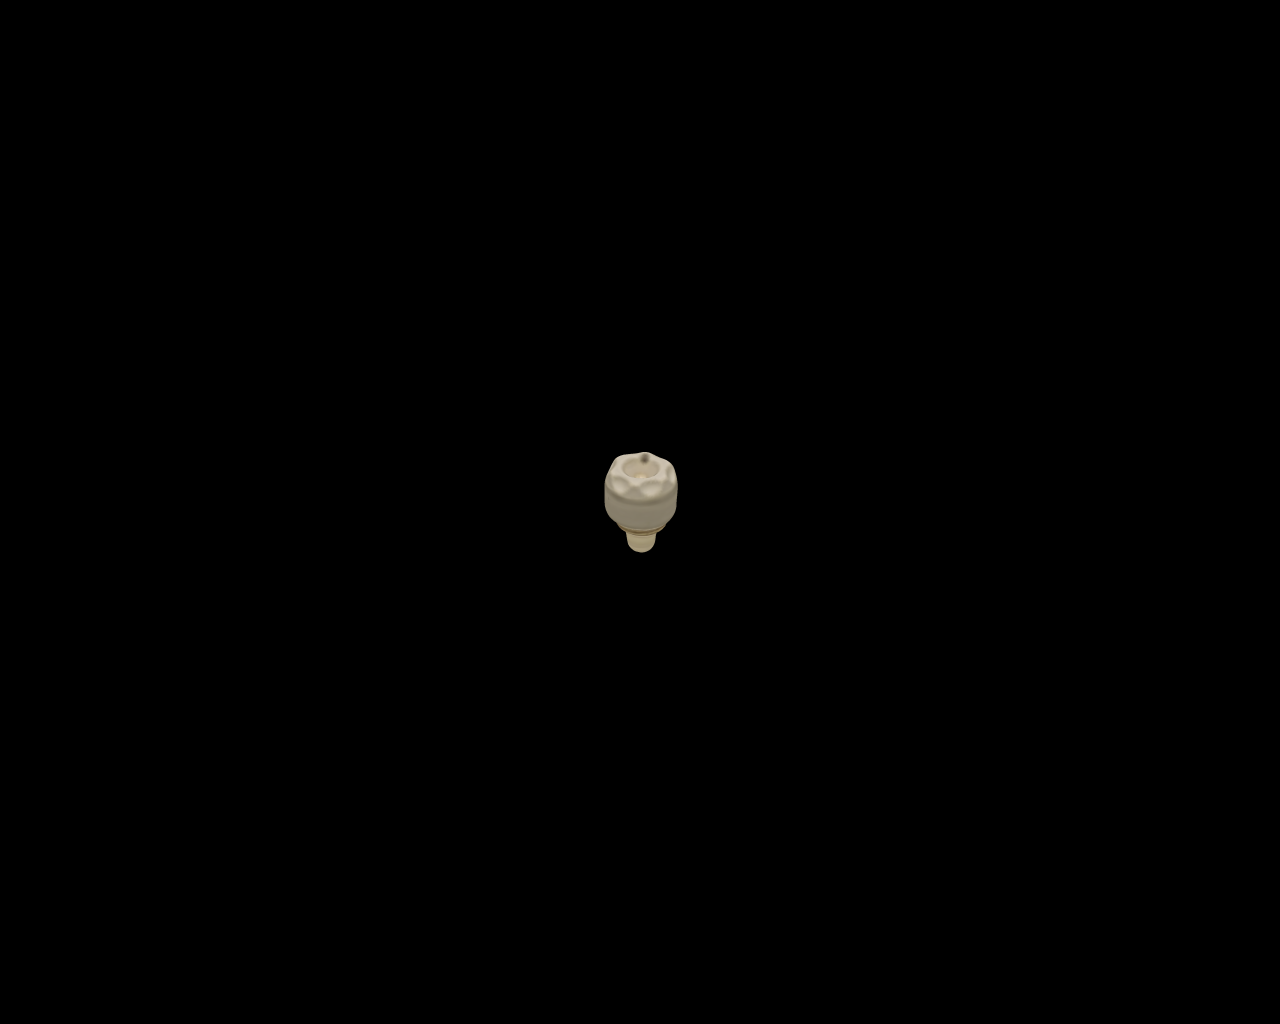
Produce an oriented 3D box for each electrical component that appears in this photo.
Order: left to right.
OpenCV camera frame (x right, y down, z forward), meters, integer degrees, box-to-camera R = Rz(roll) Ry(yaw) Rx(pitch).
[{"bbox_3d":[0.001,-0.003,0.650,0.043,0.062,0.043,0,36,0],"label":"electrical component"}]
